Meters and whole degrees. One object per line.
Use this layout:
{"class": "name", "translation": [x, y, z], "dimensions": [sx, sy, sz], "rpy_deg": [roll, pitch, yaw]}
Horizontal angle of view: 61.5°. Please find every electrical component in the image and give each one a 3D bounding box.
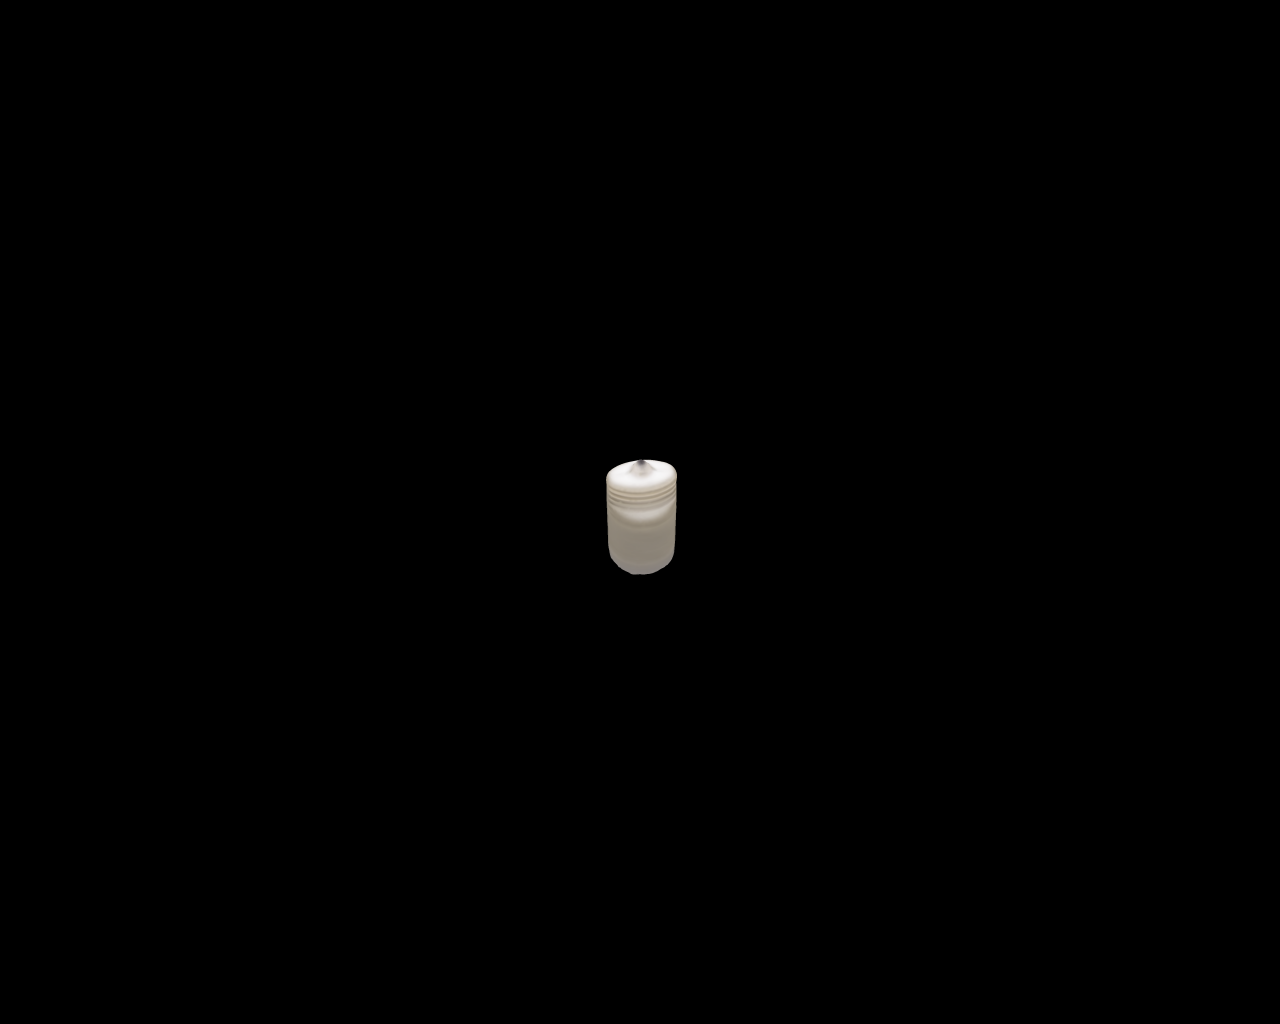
{"class": "electrical component", "translation": [0.001, -0.003, 0.650], "dimensions": [0.043, 0.043, 0.080], "rpy_deg": [0, -43, 0]}
